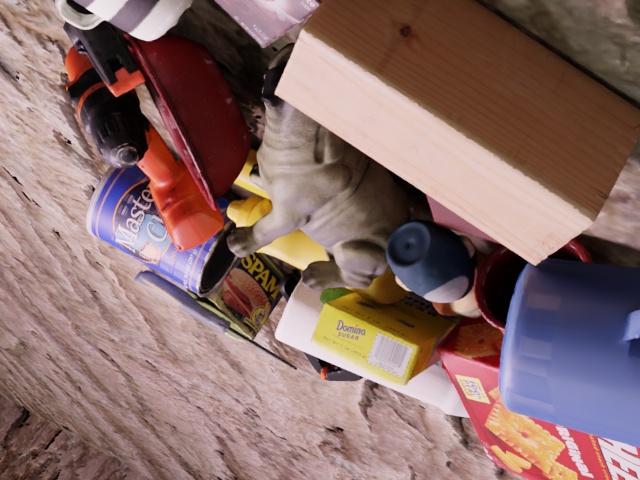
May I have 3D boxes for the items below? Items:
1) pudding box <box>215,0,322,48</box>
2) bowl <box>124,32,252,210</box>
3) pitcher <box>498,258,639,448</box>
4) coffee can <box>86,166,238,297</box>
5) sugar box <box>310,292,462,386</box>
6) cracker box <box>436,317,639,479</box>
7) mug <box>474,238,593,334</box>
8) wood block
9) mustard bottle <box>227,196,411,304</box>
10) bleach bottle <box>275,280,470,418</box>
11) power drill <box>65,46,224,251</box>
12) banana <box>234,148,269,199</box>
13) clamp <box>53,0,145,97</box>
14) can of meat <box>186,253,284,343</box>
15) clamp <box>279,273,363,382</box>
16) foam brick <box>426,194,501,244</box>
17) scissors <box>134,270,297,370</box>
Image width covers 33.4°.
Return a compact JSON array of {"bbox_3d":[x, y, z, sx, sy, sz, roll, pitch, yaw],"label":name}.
[{"bbox_3d":[-0.049,-0.191,0.715,0.113,0.039,0.090,41,156,-17],"label":"pudding box"},{"bbox_3d":[-0.100,-0.108,0.876,0.162,0.055,0.162,61,173,11],"label":"bowl"},{"bbox_3d":[0.243,0.078,0.683,0.243,0.144,0.149,10,117,18],"label":"pitcher"},{"bbox_3d":[-0.157,-0.018,1.114,0.140,0.102,0.103,28,157,11],"label":"coffee can"},{"bbox_3d":[0.068,0.081,0.975,0.093,0.048,0.176,25,-165,17],"label":"sugar box"},{"bbox_3d":[0.218,0.156,0.910,0.214,0.072,0.164,17,143,49],"label":"cracker box"},{"bbox_3d":[0.186,0.056,0.828,0.117,0.093,0.081,30,166,42],"label":"mug"},{"bbox_3d":[0.087,-0.086,0.679,0.206,0.090,0.090,34,157,0],"label":"wood block"},{"bbox_3d":[-0.006,0.001,0.986,0.192,0.058,0.096,21,-165,28],"label":"mustard bottle"},{"bbox_3d":[0.084,0.115,1.097,0.251,0.102,0.068,25,114,4],"label":"bleach bottle"},{"bbox_3d":[-0.156,-0.076,0.962,0.187,0.057,0.184,59,-178,-42],"label":"power drill"},{"bbox_3d":[-0.067,-0.074,0.971,0.198,0.037,0.070,32,158,4],"label":"banana"},{"bbox_3d":[-0.187,-0.169,0.874,0.171,0.039,0.120,57,179,27],"label":"clamp"},{"bbox_3d":[-0.092,0.054,1.196,0.058,0.084,0.102,6,145,47],"label":"can of meat"},{"bbox_3d":[0.027,0.124,1.238,0.165,0.036,0.210,29,156,15],"label":"clamp"},{"bbox_3d":[0.124,-0.035,0.782,0.078,0.051,0.053,19,152,30],"label":"foam brick"},{"bbox_3d":[-0.116,0.082,1.138,0.202,0.016,0.096,28,168,12],"label":"scissors"}]
